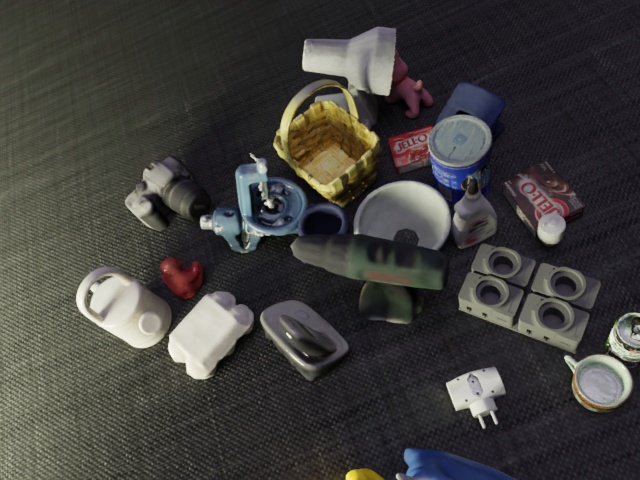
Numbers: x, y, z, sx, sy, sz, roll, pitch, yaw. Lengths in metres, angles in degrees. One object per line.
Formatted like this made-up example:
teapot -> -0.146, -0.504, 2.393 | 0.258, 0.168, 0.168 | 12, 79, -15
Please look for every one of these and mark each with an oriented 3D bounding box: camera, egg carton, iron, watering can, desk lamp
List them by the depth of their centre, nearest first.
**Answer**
iron -> 0.218, 0.347, 0.738 | 0.257, 0.142, 0.119 | 10, 66, 21
watering can -> -0.341, 0.113, 0.999 | 0.172, 0.194, 0.101 | 3, 63, 18
egg carton -> -0.189, 0.164, 1.001 | 0.107, 0.069, 0.150 | 33, 75, 29
desk lamp -> 0.059, -0.304, 1.097 | 0.202, 0.214, 0.118 | -2, 62, 15
camera -> -0.300, -0.088, 1.152 | 0.136, 0.101, 0.143 | 31, 75, 28

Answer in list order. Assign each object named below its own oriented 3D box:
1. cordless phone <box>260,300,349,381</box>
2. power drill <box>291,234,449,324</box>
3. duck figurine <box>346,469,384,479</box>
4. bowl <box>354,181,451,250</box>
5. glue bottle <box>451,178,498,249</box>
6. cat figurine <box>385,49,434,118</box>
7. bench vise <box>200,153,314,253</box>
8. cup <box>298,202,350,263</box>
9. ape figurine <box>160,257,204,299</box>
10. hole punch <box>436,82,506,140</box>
cordless phone -> -0.040, 0.137, 0.903 | 0.147, 0.185, 0.094 | 36, 77, 29
power drill -> 0.088, 0.058, 0.894 | 0.229, 0.209, 0.075 | 2, 63, 18
duck figurine -> 0.066, 0.371, 0.803 | 0.077, 0.086, 0.104 | -26, 58, 2
bowl -> 0.146, -0.016, 0.996 | 0.167, 0.075, 0.167 | -7, 61, 13
glue bottle -> 0.248, -0.048, 0.926 | 0.078, 0.173, 0.037 | -29, 58, 0
cat figurine -> 0.158, -0.319, 1.132 | 0.067, 0.118, 0.127 | -44, 59, -9
bench vise -> -0.119, -0.054, 1.010 | 0.207, 0.220, 0.121 | -27, 58, 1
cup -> 0.009, 0.004, 1.014 | 0.091, 0.095, 0.118 | 24, 71, 26
ape figurine -> -0.263, 0.063, 1.064 | 0.077, 0.092, 0.076 | -1, 62, 16
hole punch -> 0.279, -0.222, 1.060 | 0.108, 0.091, 0.101 | 35, 77, 29
